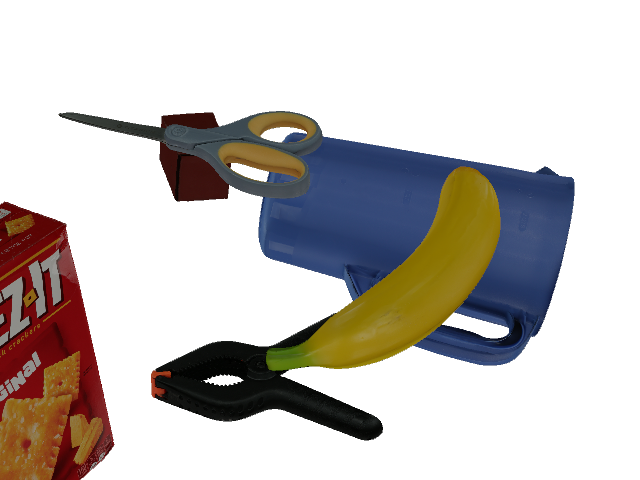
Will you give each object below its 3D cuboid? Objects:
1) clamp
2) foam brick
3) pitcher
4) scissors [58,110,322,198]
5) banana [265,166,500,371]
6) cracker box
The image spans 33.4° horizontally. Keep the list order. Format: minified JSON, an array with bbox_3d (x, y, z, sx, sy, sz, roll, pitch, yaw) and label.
[{"bbox_3d":[-0.049,0.133,0.986,0.209,0.036,0.165,-6,35,-14],"label":"clamp"},{"bbox_3d":[-0.119,-0.080,1.008,0.053,0.051,0.078,-4,36,-18],"label":"foam brick"},{"bbox_3d":[0.075,-0.003,0.868,0.243,0.145,0.149,13,16,6],"label":"pitcher"},{"bbox_3d":[-0.086,-0.083,0.783,0.202,0.016,0.096,24,47,24],"label":"scissors"},{"bbox_3d":[0.054,0.012,0.570,0.070,0.037,0.197,19,41,32],"label":"banana"},{"bbox_3d":[-0.233,0.107,0.745,0.072,0.214,0.164,16,38,28],"label":"cracker box"}]
